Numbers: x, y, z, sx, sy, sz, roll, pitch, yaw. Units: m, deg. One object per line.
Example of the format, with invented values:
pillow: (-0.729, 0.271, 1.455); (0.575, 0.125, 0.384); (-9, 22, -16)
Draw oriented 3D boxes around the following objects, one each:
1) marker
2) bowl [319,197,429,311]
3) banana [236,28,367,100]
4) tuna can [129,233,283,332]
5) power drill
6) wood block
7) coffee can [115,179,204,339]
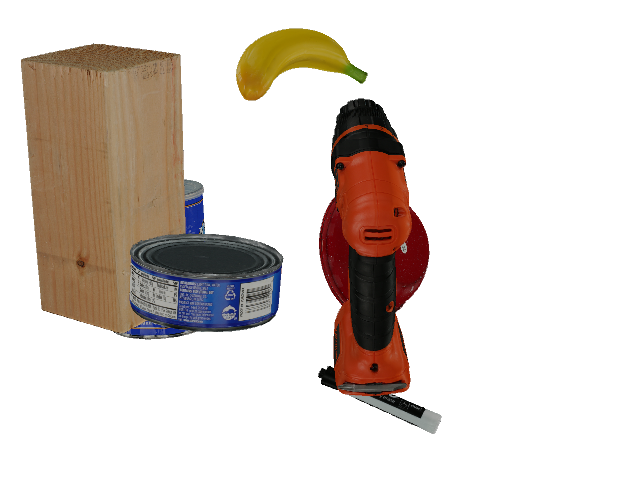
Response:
marker: (0.053, 0.147, 0.991); (0.121, 0.020, 0.020); (22, 6, 16)
bowl: (0.075, 0.010, 1.229); (0.161, 0.162, 0.055); (0, -7, -43)
banana: (-0.027, -0.167, 0.985); (0.070, 0.037, 0.197); (38, 31, 20)
tuna can: (-0.065, 0.023, 0.602); (0.086, 0.034, 0.086); (4, 14, -1)
power drill: (0.034, 0.006, 0.793); (0.057, 0.188, 0.184); (-2, 31, 1)
wood block: (-0.169, -0.044, 0.849); (0.091, 0.206, 0.090); (12, 23, 28)
coffee can: (-0.164, 0.016, 1.068); (0.103, 0.140, 0.103); (-2, 14, 0)
